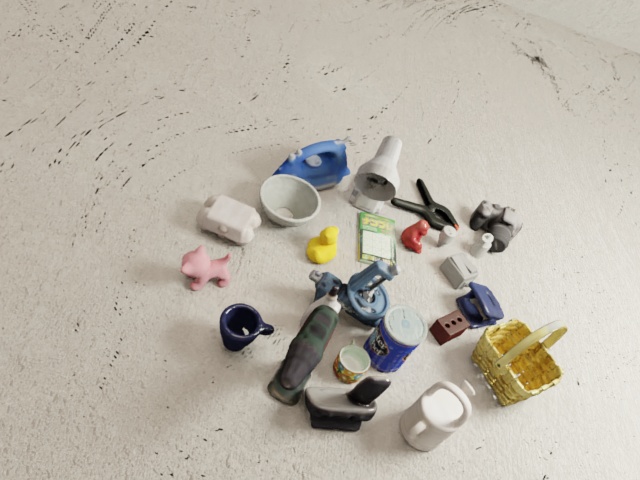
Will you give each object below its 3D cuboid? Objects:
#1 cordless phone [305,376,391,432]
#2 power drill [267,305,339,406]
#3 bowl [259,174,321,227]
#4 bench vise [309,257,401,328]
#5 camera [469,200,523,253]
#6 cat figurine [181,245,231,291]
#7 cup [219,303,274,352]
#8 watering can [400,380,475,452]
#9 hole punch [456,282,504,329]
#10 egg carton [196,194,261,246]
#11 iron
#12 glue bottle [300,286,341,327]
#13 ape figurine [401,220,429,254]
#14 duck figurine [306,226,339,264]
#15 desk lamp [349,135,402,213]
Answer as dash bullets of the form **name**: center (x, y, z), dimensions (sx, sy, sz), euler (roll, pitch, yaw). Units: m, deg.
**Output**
- **cordless phone**: center (0.056, 0.309, 1.157), dimensions (0.148, 0.185, 0.094), euler (5, 50, -17)
- **power drill**: center (-0.039, 0.247, 1.157), dimensions (0.075, 0.208, 0.230), euler (28, 47, 3)
- **bowl**: center (-0.086, -0.091, 1.512), dimensions (0.168, 0.074, 0.167), euler (11, 49, -13)
- **bench vise**: center (0.082, 0.113, 1.309), dimensions (0.208, 0.219, 0.121), euler (9, 49, -14)
- **camera**: center (0.521, -0.039, 1.692), dimensions (0.143, 0.100, 0.137), euler (28, 47, 3)
- **cat figurine**: center (-0.259, 0.056, 1.290), dimensions (0.128, 0.117, 0.067), euler (-10, 56, -28)
- **cup**: center (-0.162, 0.198, 1.225), dimensions (0.118, 0.095, 0.091), euler (12, 48, -12)
- **watering can**: center (0.252, 0.352, 1.193), dimensions (0.101, 0.194, 0.173), euler (33, 48, 7)
- **hole punch**: center (0.425, 0.163, 1.490), dimensions (0.101, 0.091, 0.108), euler (-6, 54, -25)
- **egg carton**: center (-0.226, -0.049, 1.425), dimensions (0.150, 0.069, 0.107), euler (23, 47, -2)
- **iron**: center (-0.026, -0.219, 1.598), dimensions (0.259, 0.141, 0.118), euler (-18, 60, -32)
- **glue bottle**: center (0.012, 0.154, 1.278), dimensions (0.078, 0.173, 0.037), euler (26, 47, 1)
- **ape figurine**: center (0.270, -0.018, 1.581), dimensions (0.076, 0.092, 0.078), euler (35, 48, 10)
- **duck figurine**: center (0.013, 0.005, 1.463), dimensions (0.077, 0.086, 0.105), euler (34, 48, 9)
- **desk lamp**: center (0.156, -0.173, 1.582), dimensions (0.118, 0.213, 0.203), euler (23, 47, -1)
